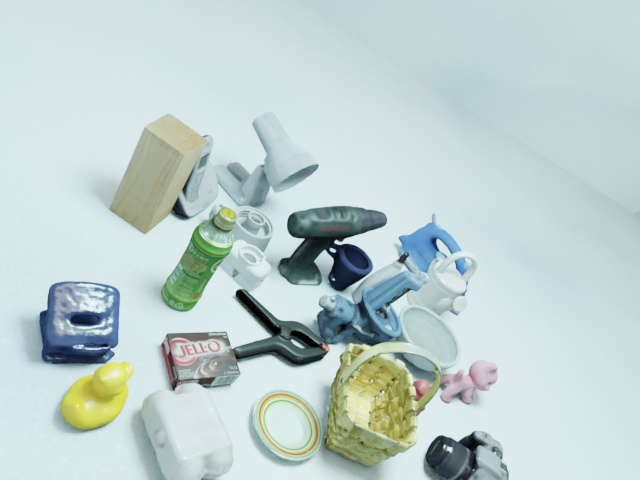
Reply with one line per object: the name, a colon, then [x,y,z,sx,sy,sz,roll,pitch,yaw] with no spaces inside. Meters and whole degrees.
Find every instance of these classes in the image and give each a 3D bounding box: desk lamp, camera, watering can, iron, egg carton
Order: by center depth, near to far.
egg carton: [-0.193,0.281,0.828,0.108,0.069,0.150,-3,50,-45]
camera: [0.278,0.413,1.079,0.137,0.100,0.143,35,33,-3]
desk lamp: [-0.125,-0.173,1.319,0.203,0.213,0.118,47,34,15]
watering can: [0.313,0.107,1.405,0.101,0.194,0.172,3,46,-41]
iron: [0.331,0.058,1.530,0.119,0.141,0.257,-7,53,-47]

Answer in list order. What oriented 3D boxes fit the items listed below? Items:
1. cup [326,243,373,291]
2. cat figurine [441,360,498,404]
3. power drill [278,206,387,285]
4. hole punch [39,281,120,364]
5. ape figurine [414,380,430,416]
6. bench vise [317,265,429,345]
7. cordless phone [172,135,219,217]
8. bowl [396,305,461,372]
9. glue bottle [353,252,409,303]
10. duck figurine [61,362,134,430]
cup: [0.049,0.063,1.302,0.118,0.095,0.092,32,33,-7]
cat figurine: [0.335,0.301,1.255,0.128,0.117,0.067,11,41,-34]
power drill: [0.011,0.004,1.234,0.230,0.208,0.075,5,45,-40]
hole punch: [-0.353,0.123,0.853,0.109,0.091,0.101,8,43,-37]
ape figurine: [0.180,0.307,1.127,0.078,0.092,0.076,38,33,1]
bench vise: [0.109,0.137,1.152,0.208,0.219,0.121,1,47,-43]
cordless phone: [-0.247,-0.149,1.202,0.094,0.185,0.148,36,33,-1]
bowl: [0.228,0.231,1.280,0.168,0.074,0.167,25,35,-18]
glue bottle: [0.149,0.088,1.293,0.078,0.173,0.037,20,36,-25]
duck figurine: [-0.304,0.208,0.799,0.077,0.086,0.105,43,33,9]
